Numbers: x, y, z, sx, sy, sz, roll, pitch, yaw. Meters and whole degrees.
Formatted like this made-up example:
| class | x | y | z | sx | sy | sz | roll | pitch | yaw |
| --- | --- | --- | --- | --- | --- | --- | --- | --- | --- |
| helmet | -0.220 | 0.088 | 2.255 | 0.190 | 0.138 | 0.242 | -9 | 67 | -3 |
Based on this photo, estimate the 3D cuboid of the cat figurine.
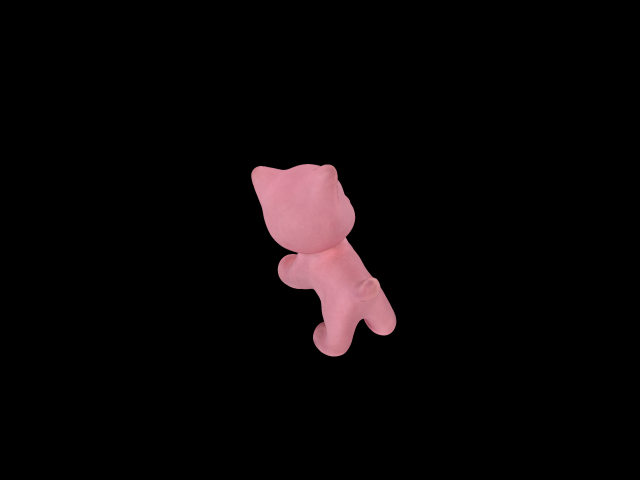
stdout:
| class | x | y | z | sx | sy | sz | roll | pitch | yaw |
| --- | --- | --- | --- | --- | --- | --- | --- | --- | --- |
| cat figurine | 0.004 | 0.001 | 0.400 | 0.067 | 0.118 | 0.127 | -26 | 60 | -16 |
